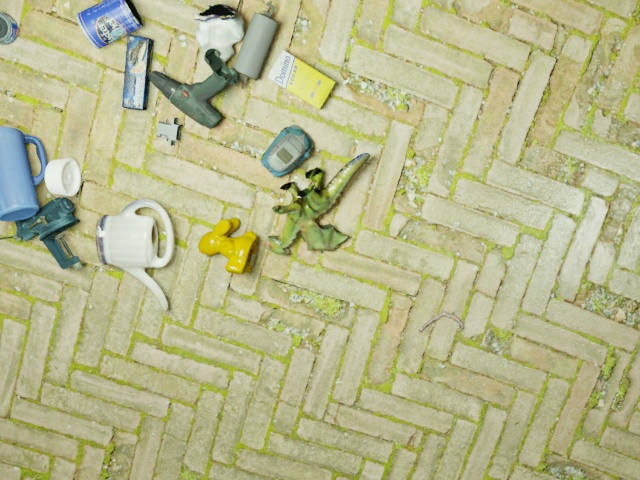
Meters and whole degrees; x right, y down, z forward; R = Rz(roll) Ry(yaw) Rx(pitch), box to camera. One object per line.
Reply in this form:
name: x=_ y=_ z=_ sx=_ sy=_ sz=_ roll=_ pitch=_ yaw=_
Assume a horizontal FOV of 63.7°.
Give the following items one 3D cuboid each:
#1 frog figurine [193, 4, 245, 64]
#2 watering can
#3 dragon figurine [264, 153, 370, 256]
frog figurine: x=-0.275 y=-0.565 z=1.435 sx=0.138 sy=0.125 sz=0.155 roll=-13 pitch=139 yaw=-8
watering can: x=-0.548 y=0.046 z=1.531 sx=0.224 sy=0.105 sz=0.344 roll=3 pitch=102 yaw=-2
dragon figurine: x=0.005 y=-0.078 z=1.550 sx=0.409 sy=0.125 sz=0.238 roll=-25 pitch=120 yaw=5
